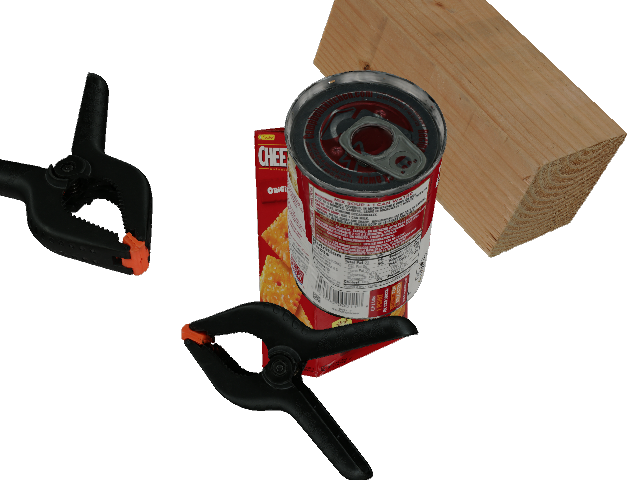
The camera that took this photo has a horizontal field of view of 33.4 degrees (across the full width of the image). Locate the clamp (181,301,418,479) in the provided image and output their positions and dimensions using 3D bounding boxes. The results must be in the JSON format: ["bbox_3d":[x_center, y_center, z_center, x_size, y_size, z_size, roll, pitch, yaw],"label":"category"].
[{"bbox_3d":[-0.021,0.102,0.771,0.172,0.120,0.039,9,-6,18],"label":"clamp"}]

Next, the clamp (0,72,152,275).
[{"bbox_3d":[-0.186,-0.051,0.821,0.210,0.036,0.164,36,58,29],"label":"clamp"}]

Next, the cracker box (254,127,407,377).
[{"bbox_3d":[0.016,0.001,0.982,0.072,0.214,0.163,6,11,34],"label":"cracker box"}]

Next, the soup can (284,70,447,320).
[{"bbox_3d":[0.019,-0.017,0.483,0.068,0.068,0.102,0,-35,0],"label":"soup can"}]

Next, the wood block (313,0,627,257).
[{"bbox_3d":[0.097,-0.100,0.747,0.090,0.206,0.091,-20,-31,-34],"label":"wood block"}]
